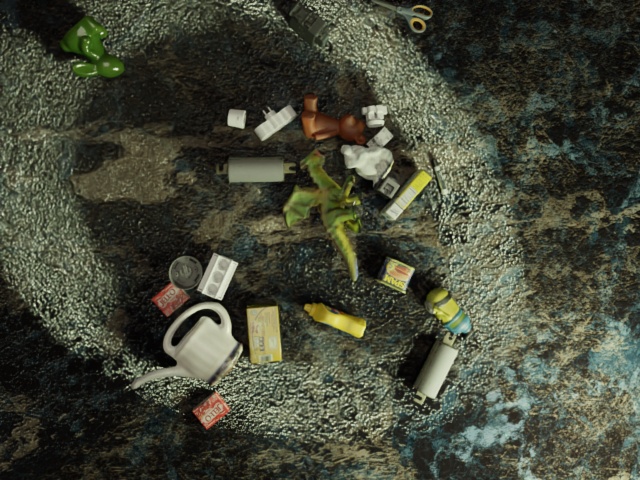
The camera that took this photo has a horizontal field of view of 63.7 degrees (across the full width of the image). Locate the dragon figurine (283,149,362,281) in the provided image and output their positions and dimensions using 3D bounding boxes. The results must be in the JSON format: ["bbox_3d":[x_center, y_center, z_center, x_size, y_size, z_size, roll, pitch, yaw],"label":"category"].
[{"bbox_3d":[0.005,-0.080,1.597,0.243,0.122,0.411,1,88,12],"label":"dragon figurine"}]

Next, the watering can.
[{"bbox_3d":[-0.380,0.353,1.540,0.224,0.104,0.348,39,87,-5],"label":"watering can"}]

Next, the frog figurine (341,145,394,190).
[{"bbox_3d":[0.138,-0.249,1.576,0.159,0.136,0.124,35,73,-2],"label":"frog figurine"}]
